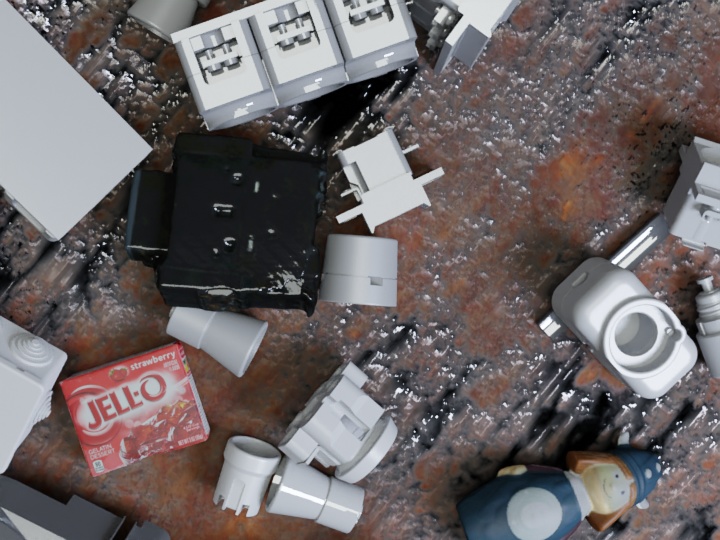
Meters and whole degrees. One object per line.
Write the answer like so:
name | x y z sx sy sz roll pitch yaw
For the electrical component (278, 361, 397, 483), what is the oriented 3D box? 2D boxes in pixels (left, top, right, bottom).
electrical component | -0.011 0.113 0.761 0.057 0.058 0.078 42 65 -7

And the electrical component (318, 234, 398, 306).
electrical component | 0.000 0.000 0.759 0.055 0.055 0.047 5 90 -2

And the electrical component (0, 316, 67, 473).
electrical component | -0.261 0.078 0.742 0.100 0.048 0.099 30 117 -5

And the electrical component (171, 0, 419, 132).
electrical component | -0.042 -0.148 0.730 0.150 0.089 0.061 -19 94 -1

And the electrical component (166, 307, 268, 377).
electrical component | -0.104 0.042 0.765 0.065 0.044 0.044 27 92 1

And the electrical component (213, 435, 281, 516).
electrical component | -0.082 0.148 0.772 0.040 0.040 0.046 19 98 -3

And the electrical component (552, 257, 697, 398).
electrical component | 0.188 0.041 0.757 0.054 0.059 0.095 -44 104 1

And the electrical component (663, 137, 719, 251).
electrical component | 0.283 -0.040 0.758 0.121 0.078 0.063 17 122 -3

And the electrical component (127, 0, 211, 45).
electrical component | -0.129 -0.189 0.747 0.045 0.045 0.055 31 91 -3

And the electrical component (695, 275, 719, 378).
electrical component | 0.263 0.042 0.777 0.040 0.040 0.078 -22 94 -1

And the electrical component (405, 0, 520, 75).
electrical component | 0.068 -0.180 0.716 0.063 0.121 0.078 37 92 -1

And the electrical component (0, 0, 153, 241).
electrical component | -0.228 -0.102 0.725 0.150 0.062 0.089 46 76 -13

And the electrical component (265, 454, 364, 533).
electrical component | -0.030 0.163 0.775 0.065 0.044 0.044 22 92 -8

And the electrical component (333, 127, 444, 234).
electrical component | 0.015 -0.063 0.762 0.081 0.042 0.063 -26 90 -1
